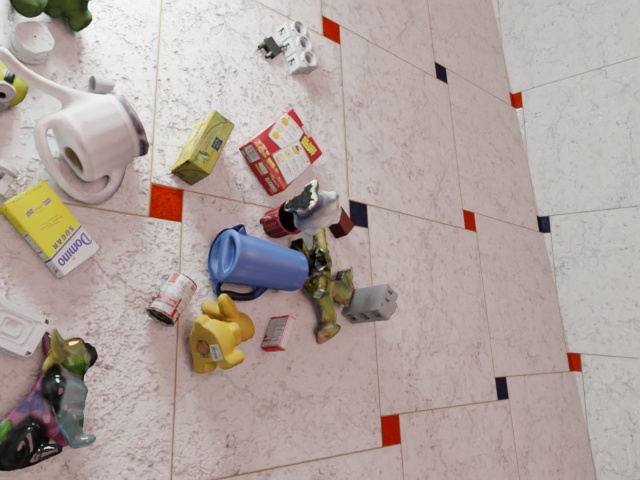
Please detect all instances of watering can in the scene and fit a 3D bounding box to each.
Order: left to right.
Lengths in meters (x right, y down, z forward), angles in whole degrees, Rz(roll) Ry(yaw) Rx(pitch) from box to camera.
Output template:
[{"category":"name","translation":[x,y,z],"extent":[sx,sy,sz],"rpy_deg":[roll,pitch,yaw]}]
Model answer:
[{"category":"watering can","translation":[-0.492,-0.249,1.070],"extent":[0.228,0.104,0.341],"rpy_deg":[-41,123,-41]}]

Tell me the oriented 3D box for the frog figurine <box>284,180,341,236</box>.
[{"category":"frog figurine","translation":[0.004,-0.069,1.372],"extent":[0.157,0.124,0.138],"rpy_deg":[37,86,-41]}]

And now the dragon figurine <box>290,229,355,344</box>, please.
[{"category":"dragon figurine","translation":[0.025,0.088,1.484],"extent":[0.239,0.122,0.418],"rpy_deg":[37,54,-50]}]
